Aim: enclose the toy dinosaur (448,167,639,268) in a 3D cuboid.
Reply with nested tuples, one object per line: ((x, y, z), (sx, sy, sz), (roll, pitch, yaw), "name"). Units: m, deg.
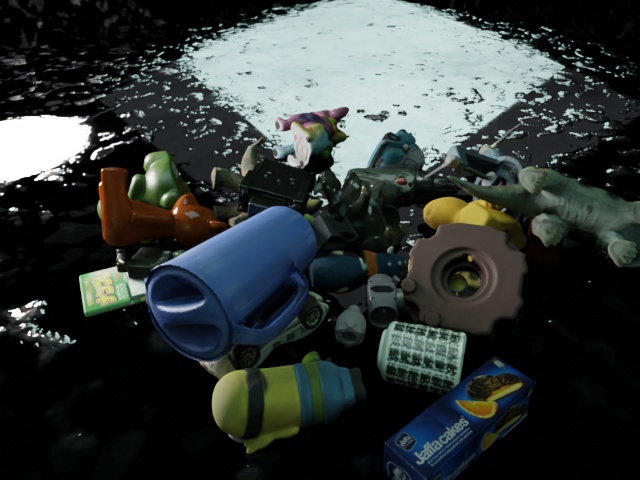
((0.412, -0.041, 0.853), (0.405, 0.131, 0.192), (27, 11, 16), "toy dinosaur")

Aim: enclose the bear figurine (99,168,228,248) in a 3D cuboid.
((-0.261, -0.049, 0.899), (0.196, 0.132, 0.120), (-5, -7, -22), "bear figurine")

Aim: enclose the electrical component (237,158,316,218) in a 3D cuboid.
((-0.075, -0.077, 0.911), (0.115, 0.058, 0.134), (13, 39, 3), "electrical component")

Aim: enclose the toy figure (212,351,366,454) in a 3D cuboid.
((-0.036, 0.182, 0.636), (0.180, 0.089, 0.082), (-8, 26, -7), "toy figure")

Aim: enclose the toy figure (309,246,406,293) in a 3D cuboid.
((0.060, 0.045, 0.867), (0.154, 0.064, 0.058), (-7, 23, -7), "toy figure")

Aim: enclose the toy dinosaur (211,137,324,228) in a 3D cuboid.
((-0.106, -0.081, 1.035), (0.198, 0.105, 0.472), (-5, 42, -21), "toy dinosaur")

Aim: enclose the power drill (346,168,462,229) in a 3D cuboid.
((0.146, -0.083, 1.048), (0.232, 0.085, 0.207), (11, 39, 19), "power drill")

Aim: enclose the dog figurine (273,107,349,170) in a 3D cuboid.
((0.005, -0.254, 1.291), (0.219, 0.108, 0.192), (-24, 39, -35), "dog figurine")

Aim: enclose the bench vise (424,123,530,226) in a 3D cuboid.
((0.328, -0.133, 1.042), (0.240, 0.129, 0.224), (16, 51, -29), "bench vise")

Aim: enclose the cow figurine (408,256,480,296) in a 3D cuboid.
((0.223, 0.059, 0.829), (0.168, 0.098, 0.068), (13, 76, 24), "cow figurine")

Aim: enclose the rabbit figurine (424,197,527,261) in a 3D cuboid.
((0.263, -0.033, 0.936), (0.162, 0.121, 0.173), (-17, 30, -29), "rabbit figurine")

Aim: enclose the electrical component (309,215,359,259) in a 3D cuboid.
((-0.002, -0.003, 0.869), (0.119, 0.075, 0.048), (5, 47, -51), "electrical component")

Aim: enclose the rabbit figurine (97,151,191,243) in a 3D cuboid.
((-0.340, -0.064, 1.026), (0.170, 0.121, 0.159), (-22, 42, 1), "rabbit figurine")

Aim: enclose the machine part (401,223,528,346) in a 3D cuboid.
((0.201, 0.058, 0.749), (0.179, 0.056, 0.179), (-7, 62, 14), "machine part")

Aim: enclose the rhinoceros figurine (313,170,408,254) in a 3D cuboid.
((0.066, -0.047, 0.935), (0.190, 0.112, 0.073), (55, 32, 12), "rhinoceros figurine")

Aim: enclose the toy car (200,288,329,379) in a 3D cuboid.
((-0.075, 0.127, 0.754), (0.202, 0.056, 0.074), (-27, 35, -36), "toy car")

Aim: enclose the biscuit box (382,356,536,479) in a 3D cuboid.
((0.160, 0.213, 0.613), (0.203, 0.059, 0.063), (-25, 41, -32), "biscuit box")

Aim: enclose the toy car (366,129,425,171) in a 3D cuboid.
((0.177, -0.175, 1.183), (0.103, 0.109, 0.161), (39, 34, 14), "toy car")

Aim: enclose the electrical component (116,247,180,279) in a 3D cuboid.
((-0.280, 0.034, 0.878), (0.102, 0.045, 0.078), (7, 33, 13), "electrical component")
